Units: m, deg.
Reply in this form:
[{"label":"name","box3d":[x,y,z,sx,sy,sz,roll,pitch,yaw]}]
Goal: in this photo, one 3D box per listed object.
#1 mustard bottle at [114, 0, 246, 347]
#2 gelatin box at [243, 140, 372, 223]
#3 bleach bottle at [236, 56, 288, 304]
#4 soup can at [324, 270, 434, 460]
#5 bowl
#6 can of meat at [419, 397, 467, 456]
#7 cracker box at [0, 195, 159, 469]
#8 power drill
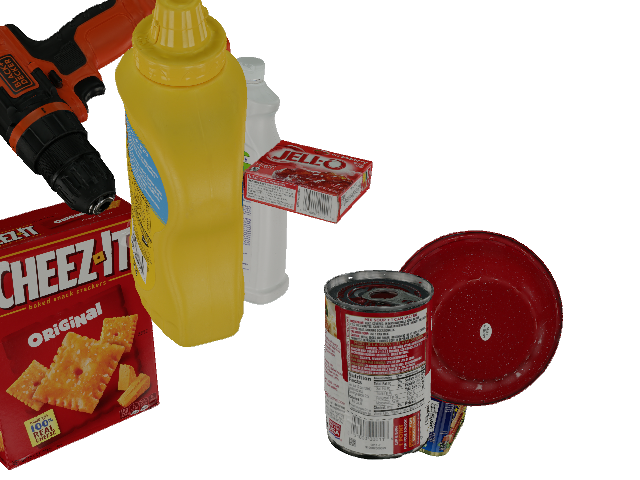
[{"label":"mustard bottle","box3d":[-0.067,-0.040,0.518,0.058,0.096,0.192,-12,-39,-15]},{"label":"gelatin box","box3d":[-0.011,-0.052,0.898,0.089,0.030,0.073,16,32,19]},{"label":"bleach bottle","box3d":[-0.075,-0.064,1.115,0.103,0.251,0.068,18,27,24]},{"label":"soup can","box3d":[0.037,0.077,0.670,0.068,0.102,0.068,-1,17,0]},{"label":"bowl","box3d":[0.138,0.074,0.935,0.162,0.162,0.055,0,7,-1]},{"label":"can of meat","box3d":[0.134,0.180,1.195,0.057,0.084,0.102,16,26,18]},{"label":"cracker box","box3d":[-0.238,0.080,0.979,0.163,0.214,0.072,-19,30,-34]},{"label":"power drill","box3d":[-0.163,-0.123,0.820,0.187,0.184,0.057,-33,-15,-30]}]
